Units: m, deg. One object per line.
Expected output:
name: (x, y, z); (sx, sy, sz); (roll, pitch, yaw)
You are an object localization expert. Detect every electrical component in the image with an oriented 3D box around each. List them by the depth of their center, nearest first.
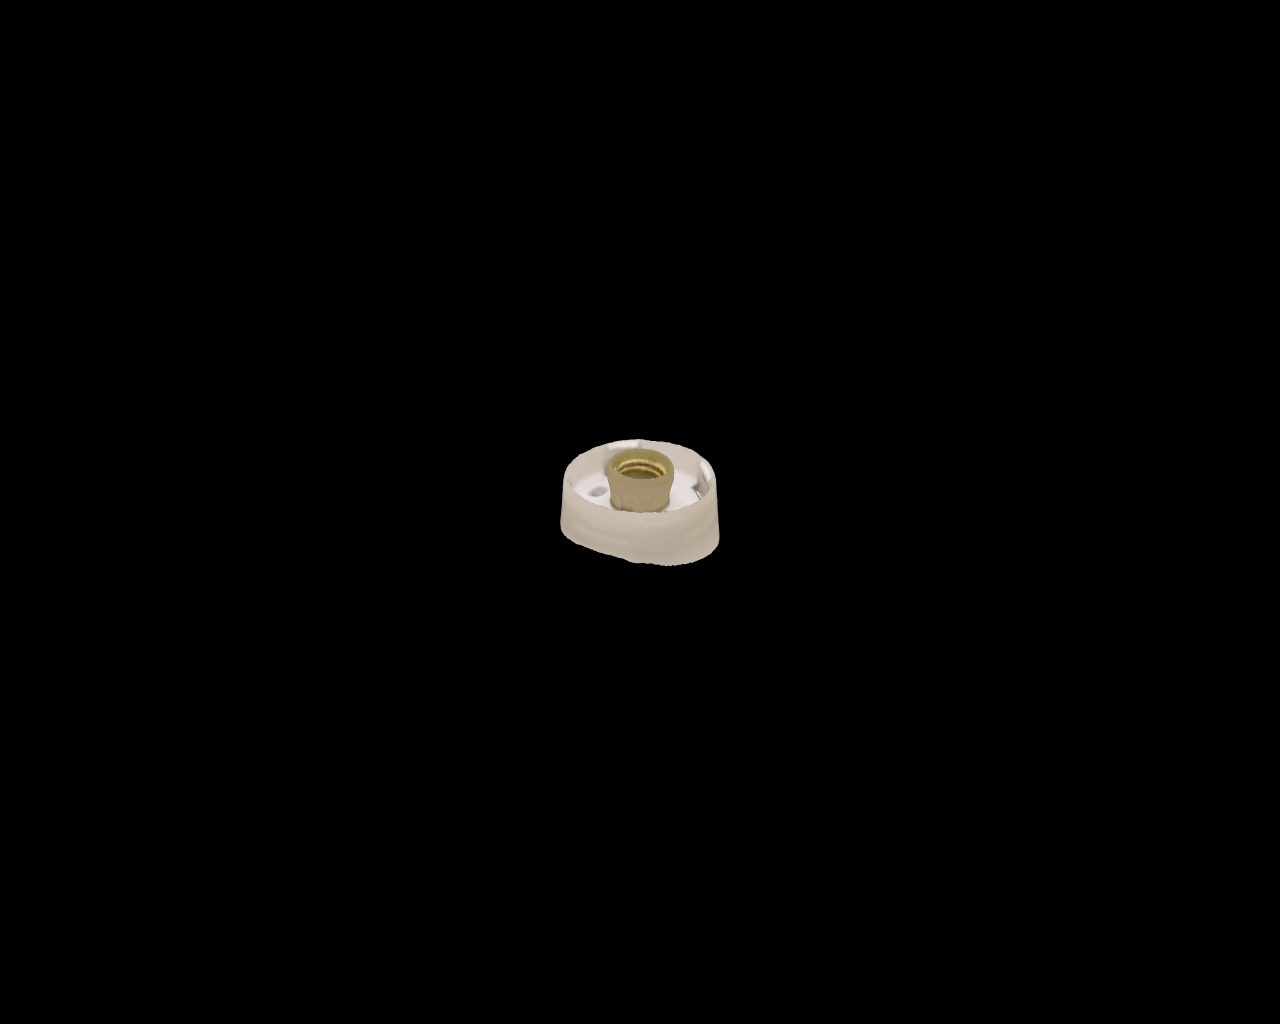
electrical component: (0.001, -0.003, 0.650); (0.099, 0.064, 0.099); (0, 32, 0)
